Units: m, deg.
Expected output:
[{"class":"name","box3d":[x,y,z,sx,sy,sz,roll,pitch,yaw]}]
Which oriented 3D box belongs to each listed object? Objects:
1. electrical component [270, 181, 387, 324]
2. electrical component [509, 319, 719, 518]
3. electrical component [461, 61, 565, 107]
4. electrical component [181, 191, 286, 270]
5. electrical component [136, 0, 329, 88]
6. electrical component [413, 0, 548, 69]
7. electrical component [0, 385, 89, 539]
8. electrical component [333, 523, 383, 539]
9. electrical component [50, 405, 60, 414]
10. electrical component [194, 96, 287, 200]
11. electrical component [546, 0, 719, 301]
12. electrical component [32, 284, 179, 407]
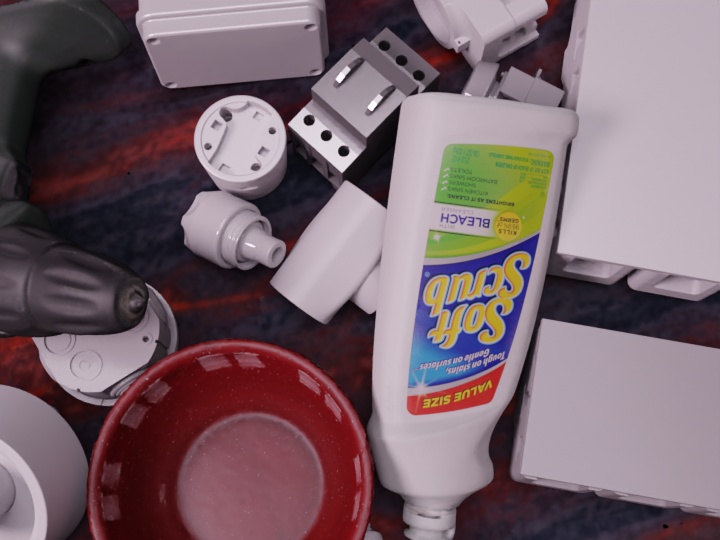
[{"class":"electrical component","box3d":[0.000,0.000,0.649,0.079,0.044,0.077,37,91,-9]},{"class":"electrical component","box3d":[0.168,0.088,0.620,0.150,0.061,0.089,10,77,3]},{"class":"electrical component","box3d":[0.090,-0.100,0.674,0.055,0.048,0.066,27,78,-1]},{"class":"electrical component","box3d":[-0.074,-0.020,0.650,0.062,0.043,0.043,25,77,28]},{"class":"electrical component","box3d":[-0.078,-0.158,0.671,0.113,0.078,0.057,-5,74,-1]},{"class":"electrical component","box3d":[0.069,-0.179,0.689,0.056,0.050,0.089,-31,78,-7]},{"class":"electrical component","box3d":[-0.212,0.123,0.592,0.108,0.060,0.108,2,104,8]},{"class":"electrical component","box3d":[-0.003,0.159,0.620,0.035,0.035,0.061,-19,58,-4]},{"class":"electrical component","box3d":[-0.210,0.093,0.635,0.061,0.035,0.035,8,77,4]},{"class":"electrical component","box3d":[-0.072,-0.074,0.667,0.055,0.047,0.055,0,77,0]},{"class":"electrical component","box3d":[0.177,-0.083,0.657,0.105,0.060,0.186,10,77,-1]},{"class":"electrical component","box3d":[-0.151,0.039,0.638,0.080,0.051,0.080,0,77,0]}]
